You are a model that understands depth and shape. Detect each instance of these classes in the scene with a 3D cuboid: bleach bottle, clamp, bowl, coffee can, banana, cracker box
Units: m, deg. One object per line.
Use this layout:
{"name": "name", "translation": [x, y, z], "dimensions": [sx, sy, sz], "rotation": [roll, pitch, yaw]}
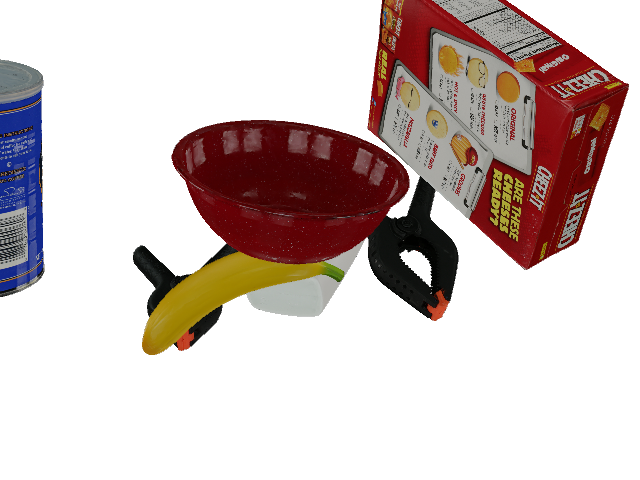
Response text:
{"name": "bleach bottle", "translation": [0.000, -0.002, 1.326], "dimensions": [0.103, 0.068, 0.250], "rotation": [8, 33, 19]}
{"name": "clamp", "translation": [0.074, -0.009, 1.106], "dimensions": [0.164, 0.210, 0.036], "rotation": [-5, -36, -15]}
{"name": "bowl", "translation": [-0.022, -0.029, 0.731], "dimensions": [0.162, 0.055, 0.162], "rotation": [6, 26, -3]}
{"name": "coffee can", "translation": [-0.239, -0.044, 0.720], "dimensions": [0.103, 0.140, 0.103], "rotation": [4, 22, -2]}
{"name": "banana", "translation": [-0.081, 0.047, 0.934], "dimensions": [0.198, 0.069, 0.037], "rotation": [-21, 29, 12]}
{"name": "cracker box", "translation": [0.134, -0.107, 0.868], "dimensions": [0.072, 0.164, 0.214], "rotation": [-25, 52, -27]}
{"name": "clamp", "translation": [-0.136, 0.052, 1.154], "dimensions": [0.120, 0.039, 0.171], "rotation": [-13, 38, -7]}
